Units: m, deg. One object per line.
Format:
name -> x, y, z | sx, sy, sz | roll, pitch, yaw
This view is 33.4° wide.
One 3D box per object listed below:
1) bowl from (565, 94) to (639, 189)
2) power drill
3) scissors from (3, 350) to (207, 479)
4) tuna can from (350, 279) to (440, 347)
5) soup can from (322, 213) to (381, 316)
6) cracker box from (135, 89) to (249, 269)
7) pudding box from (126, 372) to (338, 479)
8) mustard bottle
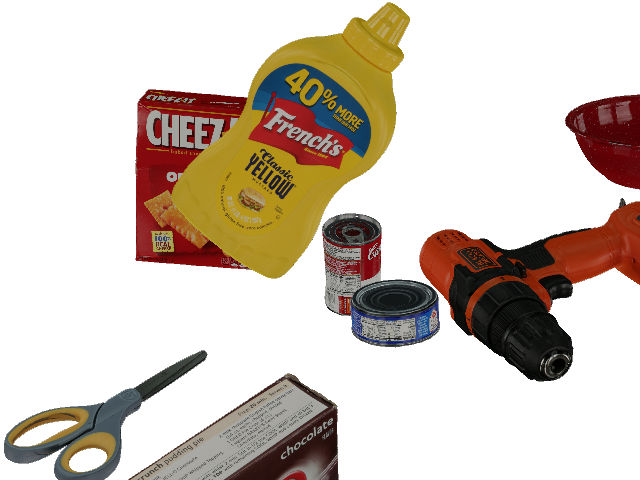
bowl -> 0.306, -0.087, 0.975 | 0.162, 0.055, 0.162 | -4, 23, 2
power drill -> 0.186, 0.031, 0.774 | 0.187, 0.057, 0.184 | -10, 28, -16
scissors -> -0.149, 0.141, 0.848 | 0.201, 0.016, 0.096 | -17, 36, -36
tuna can -> 0.071, 0.068, 1.026 | 0.086, 0.034, 0.086 | -4, 21, 1
soup can -> 0.036, 0.029, 1.241 | 0.068, 0.102, 0.068 | -1, 31, 0
cracker box -> -0.148, -0.074, 1.352 | 0.164, 0.214, 0.072 | 5, 22, 2
pudding box -> -0.042, 0.127, 0.494 | 0.039, 0.090, 0.113 | 30, 47, 34
mustard bottle -> -0.007, -0.072, 0.692 | 0.096, 0.192, 0.058 | 39, 20, 0
